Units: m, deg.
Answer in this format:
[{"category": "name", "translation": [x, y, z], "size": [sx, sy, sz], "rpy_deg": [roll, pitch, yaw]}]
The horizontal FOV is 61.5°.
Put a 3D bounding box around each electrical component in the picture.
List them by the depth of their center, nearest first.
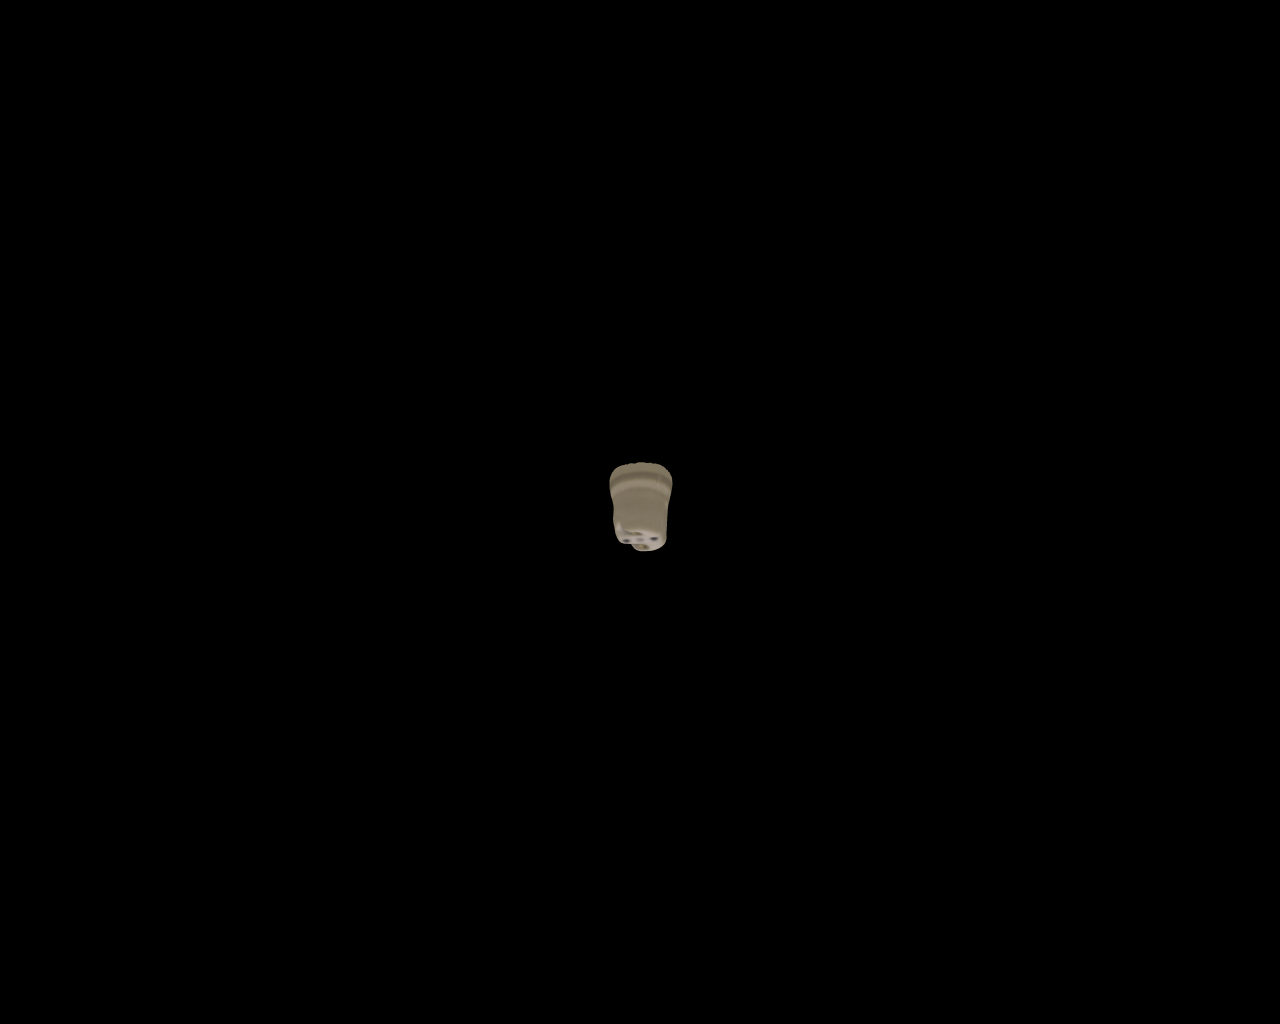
[{"category": "electrical component", "translation": [0.001, -0.003, 0.650], "size": [0.040, 0.046, 0.040], "rpy_deg": [0, -28, 0]}]
